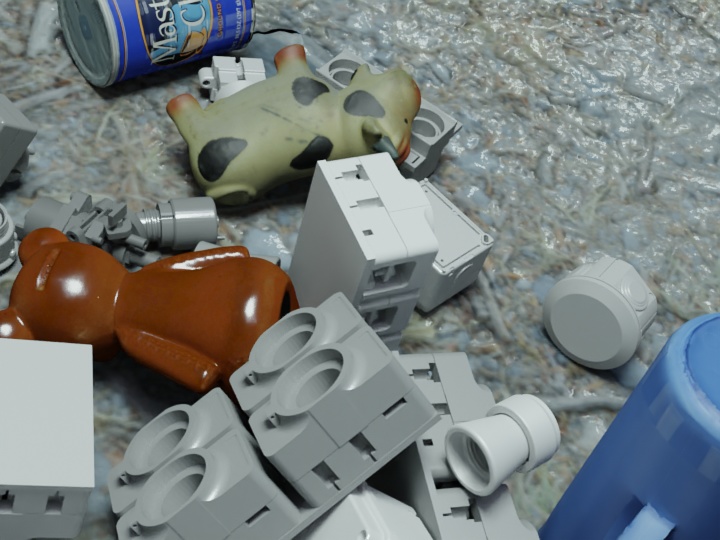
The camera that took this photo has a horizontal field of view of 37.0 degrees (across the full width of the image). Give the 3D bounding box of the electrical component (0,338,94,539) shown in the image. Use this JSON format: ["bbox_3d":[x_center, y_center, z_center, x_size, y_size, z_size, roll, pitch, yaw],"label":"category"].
[{"bbox_3d":[-0.251,0.094,0.610,0.186,0.060,0.105,6,42,-20],"label":"electrical component"}]

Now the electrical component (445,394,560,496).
[{"bbox_3d":[0.085,0.102,0.638,0.055,0.045,0.045,-21,60,-31],"label":"electrical component"}]

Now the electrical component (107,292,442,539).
[{"bbox_3d":[-0.059,0.102,0.639,0.186,0.060,0.105,-38,27,-2],"label":"electrical component"}]

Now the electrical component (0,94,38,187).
[{"bbox_3d":[-0.279,-0.087,0.819,0.047,0.083,0.076,44,15,20],"label":"electrical component"}]

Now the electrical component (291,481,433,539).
[{"bbox_3d":[-0.012,0.185,0.622,0.057,0.113,0.078,32,8,-26],"label":"electrical component"}]

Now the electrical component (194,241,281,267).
[{"bbox_3d":[-0.097,0.002,0.814,0.065,0.044,0.044,16,49,4],"label":"electrical component"}]

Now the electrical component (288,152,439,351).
[{"bbox_3d":[0.000,0.000,0.770,0.062,0.150,0.089,-12,56,-23],"label":"electrical component"}]

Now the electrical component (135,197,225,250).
[{"bbox_3d":[-0.145,-0.035,0.830,0.078,0.040,0.040,-4,53,-19],"label":"electrical component"}]

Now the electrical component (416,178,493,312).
[{"bbox_3d":[0.047,-0.022,0.862,0.062,0.061,0.096,-31,65,-34],"label":"electrical component"}]

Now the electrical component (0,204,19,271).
[{"bbox_3d":[-0.272,-0.031,0.775,0.048,0.062,0.048,8,50,-10],"label":"electrical component"}]

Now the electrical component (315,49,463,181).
[{"bbox_3d":[0.016,-0.130,0.941,0.121,0.063,0.079,35,51,14],"label":"electrical component"}]

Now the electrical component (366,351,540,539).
[{"bbox_3d":[0.056,0.157,0.686,0.060,0.105,0.186,-1,52,-18],"label":"electrical component"}]

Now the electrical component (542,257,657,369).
[{"bbox_3d":[0.189,0.033,0.846,0.080,0.080,0.051,38,46,16],"label":"electrical component"}]

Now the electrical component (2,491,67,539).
[{"bbox_3d":[-0.216,0.168,0.639,0.077,0.043,0.079,6,50,-11],"label":"electrical component"}]

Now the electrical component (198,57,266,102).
[{"bbox_3d":[-0.105,-0.154,0.939,0.066,0.048,0.055,0,44,-16],"label":"electrical component"}]
